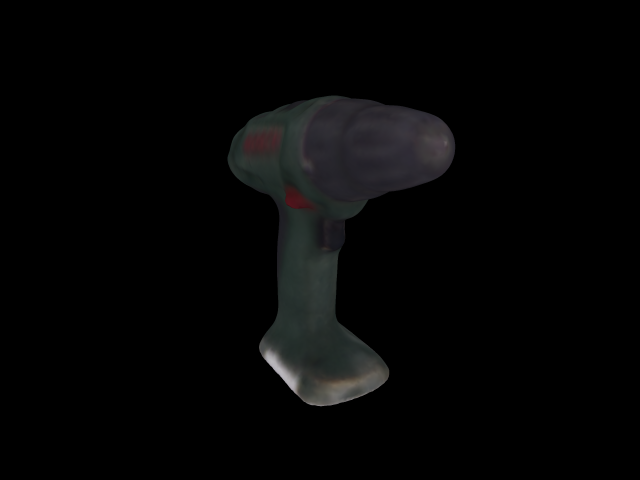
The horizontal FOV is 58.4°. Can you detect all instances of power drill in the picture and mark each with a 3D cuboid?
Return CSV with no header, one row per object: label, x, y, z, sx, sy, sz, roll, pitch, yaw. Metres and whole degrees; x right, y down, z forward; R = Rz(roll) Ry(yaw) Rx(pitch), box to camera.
power drill,0.004,0.001,0.400,0.076,0.208,0.228,-13,26,-29
